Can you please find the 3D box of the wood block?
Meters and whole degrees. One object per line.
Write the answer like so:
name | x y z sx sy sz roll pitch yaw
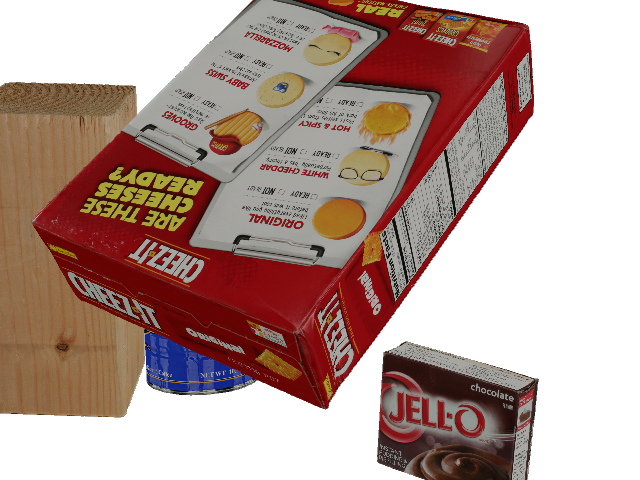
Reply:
wood block | -0.171 0.005 0.714 0.091 0.206 0.090 2 20 0

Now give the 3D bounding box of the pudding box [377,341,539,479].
pudding box | 0.097 0.131 0.774 0.114 0.090 0.039 12 19 31

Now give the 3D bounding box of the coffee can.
coffee can | -0.105 0.052 0.934 0.103 0.140 0.103 -2 11 0

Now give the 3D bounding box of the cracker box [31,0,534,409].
cracker box | -0.011 -0.037 0.547 0.164 0.213 0.072 19 -33 31
